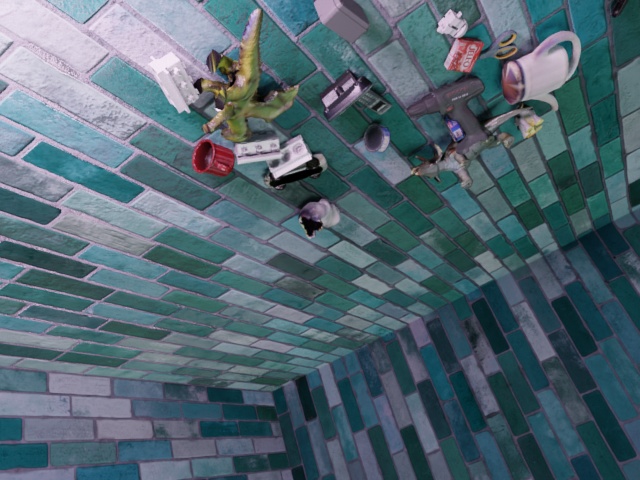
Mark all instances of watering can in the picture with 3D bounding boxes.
[{"bbox_3d":[0.649,-0.465,1.527,0.224,0.106,0.341,-20,151,3],"label":"watering can"}]

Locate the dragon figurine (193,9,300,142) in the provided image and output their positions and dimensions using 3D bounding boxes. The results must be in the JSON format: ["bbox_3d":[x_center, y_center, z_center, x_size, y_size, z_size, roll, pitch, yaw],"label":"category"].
[{"bbox_3d":[-0.156,-0.365,1.240,0.244,0.124,0.403,-8,155,-44],"label":"dragon figurine"}]

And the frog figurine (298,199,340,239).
[{"bbox_3d":[0.005,-0.091,1.799,0.162,0.123,0.134,-43,159,-41],"label":"frog figurine"}]
